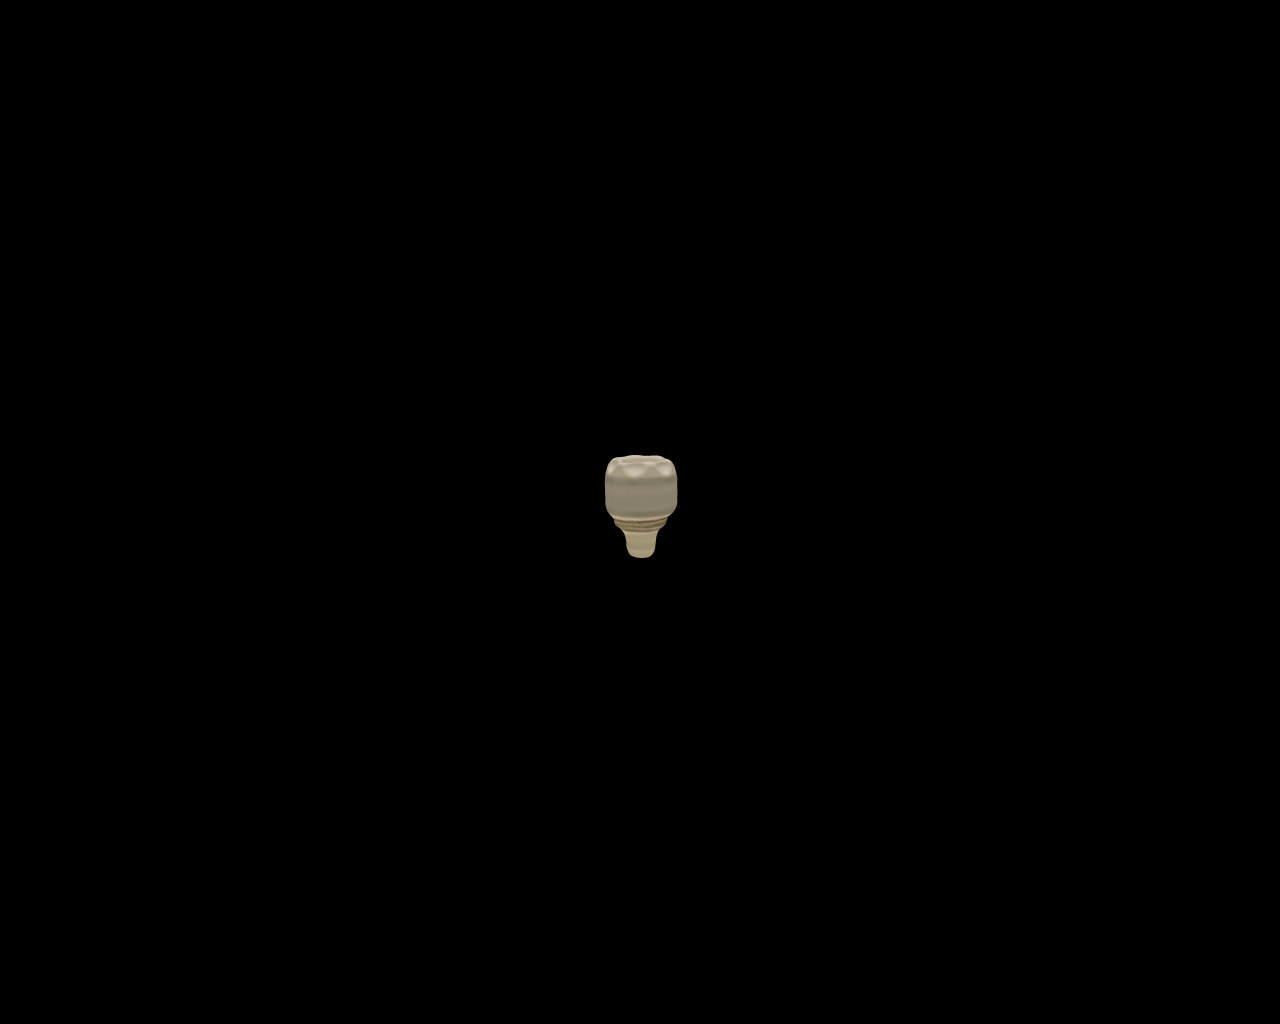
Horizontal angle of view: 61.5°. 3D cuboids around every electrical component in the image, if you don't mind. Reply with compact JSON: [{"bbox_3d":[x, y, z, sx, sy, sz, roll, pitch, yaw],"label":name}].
[{"bbox_3d":[0.001,-0.003,0.650,0.043,0.062,0.043,0,11,0],"label":"electrical component"}]
